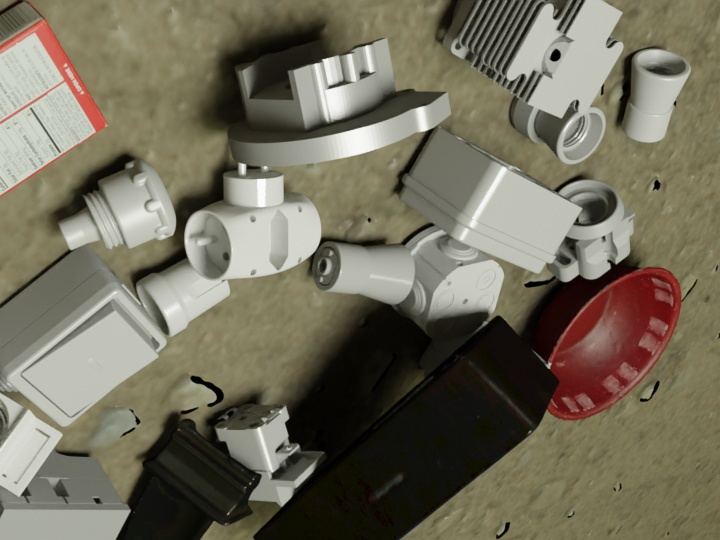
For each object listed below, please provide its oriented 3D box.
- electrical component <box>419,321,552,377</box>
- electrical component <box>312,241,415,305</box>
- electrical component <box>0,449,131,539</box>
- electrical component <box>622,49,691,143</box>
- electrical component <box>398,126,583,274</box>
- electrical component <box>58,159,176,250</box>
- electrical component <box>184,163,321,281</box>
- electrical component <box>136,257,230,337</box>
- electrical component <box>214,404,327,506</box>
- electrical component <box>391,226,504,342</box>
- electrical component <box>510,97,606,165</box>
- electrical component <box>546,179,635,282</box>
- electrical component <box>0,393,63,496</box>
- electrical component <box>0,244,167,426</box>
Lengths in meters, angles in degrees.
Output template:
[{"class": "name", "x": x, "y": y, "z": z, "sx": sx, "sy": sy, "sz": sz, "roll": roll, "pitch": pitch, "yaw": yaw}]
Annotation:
[{"class": "electrical component", "x": 0.105, "y": 0.081, "z": 0.886, "sx": 0.096, "sy": 0.062, "sz": 0.061, "roll": 15, "pitch": 111, "yaw": -45}, {"class": "electrical component", "x": 0.000, "y": 0.000, "z": 0.752, "sx": 0.065, "sy": 0.044, "sz": 0.044, "roll": 7, "pitch": 117, "yaw": -37}, {"class": "electrical component", "x": -0.229, "y": 0.193, "z": 0.698, "sx": 0.089, "sy": 0.062, "sz": 0.150, "roll": 13, "pitch": 113, "yaw": -44}, {"class": "electrical component", "x": 0.226, "y": -0.132, "z": 0.835, "sx": 0.044, "sy": 0.044, "sz": 0.065, "roll": -22, "pitch": 138, "yaw": -26}, {"class": "electrical component", "x": 0.092, "y": -0.048, "z": 0.761, "sx": 0.113, "sy": 0.078, "sz": 0.057, "roll": 19, "pitch": 105, "yaw": -46}, {"class": "electrical component", "x": -0.139, "y": -0.032, "z": 0.610, "sx": 0.062, "sy": 0.048, "sz": 0.048, "roll": -25, "pitch": 135, "yaw": -12}, {"class": "electrical component", "x": -0.065, "y": -0.039, "z": 0.661, "sx": 0.077, "sy": 0.043, "sz": 0.079, "roll": -16, "pitch": 113, "yaw": -47}, {"class": "electrical component", "x": -0.110, "y": 0.013, "z": 0.672, "sx": 0.046, "sy": 0.040, "sz": 0.040, "roll": -33, "pitch": 137, "yaw": -23}, {"class": "electrical component", "x": -0.071, "y": 0.130, "z": 0.771, "sx": 0.042, "sy": 0.081, "sz": 0.063, "roll": -38, "pitch": 118, "yaw": -53}, {"class": "electrical component", "x": 0.064, "y": 0.010, "z": 0.804, "sx": 0.080, "sy": 0.051, "sz": 0.080, "roll": -22, "pitch": 133, "yaw": -25}, {"class": "electrical component", "x": 0.141, "y": -0.107, "z": 0.772, "sx": 0.045, "sy": 0.055, "sz": 0.045, "roll": -22, "pitch": 133, "yaw": -25}, {"class": "electrical component", "x": 0.183, "y": -0.035, "z": 0.863, "sx": 0.078, "sy": 0.058, "sz": 0.057, "roll": -35, "pitch": 140, "yaw": -13}, {"class": "electrical component", "x": -0.216, "y": 0.095, "z": 0.624, "sx": 0.042, "sy": 0.081, "sz": 0.063, "roll": -57, "pitch": 172, "yaw": -20}, {"class": "electrical component", "x": -0.171, "y": 0.044, "z": 0.629, "sx": 0.096, "sy": 0.061, "sz": 0.061, "roll": -40, "pitch": 138, "yaw": -7}]
